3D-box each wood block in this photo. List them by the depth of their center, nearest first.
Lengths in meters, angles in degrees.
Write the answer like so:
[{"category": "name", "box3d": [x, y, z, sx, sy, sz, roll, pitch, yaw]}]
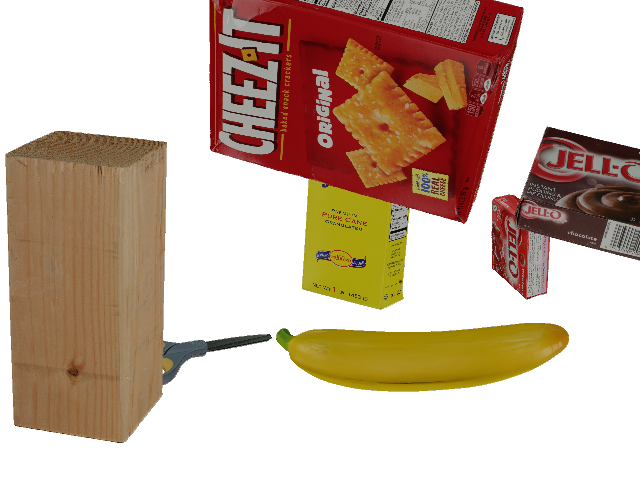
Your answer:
[{"category": "wood block", "box3d": [-0.170, 0.032, 0.787, 0.091, 0.206, 0.090, 7, 18, 9]}]

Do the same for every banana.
[{"category": "banana", "box3d": [0.064, 0.071, 0.695, 0.198, 0.037, 0.069, 1, 27, 7]}]

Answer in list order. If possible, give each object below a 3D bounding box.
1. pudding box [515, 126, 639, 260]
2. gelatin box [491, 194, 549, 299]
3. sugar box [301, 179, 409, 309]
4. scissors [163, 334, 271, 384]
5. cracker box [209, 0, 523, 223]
[{"category": "pudding box", "box3d": [0.214, -0.036, 0.811, 0.113, 0.039, 0.090, 17, 48, 12]}, {"category": "gelatin box", "box3d": [0.210, 0.006, 1.125, 0.030, 0.089, 0.073, -14, 30, -16]}, {"category": "sugar box", "box3d": [0.034, -0.033, 0.976, 0.093, 0.176, 0.048, 12, 18, 33]}, {"category": "scissors", "box3d": [-0.137, 0.128, 1.164, 0.201, 0.016, 0.096, 2, 26, -21]}, {"category": "cracker box", "box3d": [0.026, -0.114, 0.791, 0.214, 0.072, 0.164, 16, -41, 8]}]
